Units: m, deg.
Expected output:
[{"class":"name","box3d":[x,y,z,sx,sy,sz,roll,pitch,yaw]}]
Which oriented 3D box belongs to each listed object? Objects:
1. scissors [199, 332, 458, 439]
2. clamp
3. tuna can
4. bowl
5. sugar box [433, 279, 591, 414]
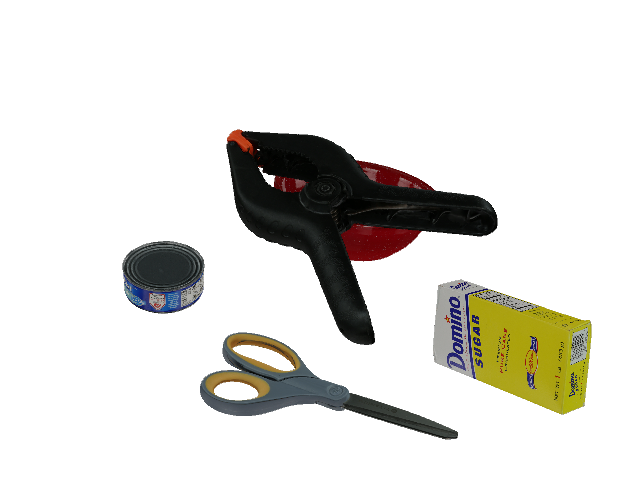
[{"class":"scissors","box3d":[-0.006,0.124,0.802,0.202,0.016,0.096,25,40,31]},{"class":"clamp","box3d":[0.002,-0.010,0.621,0.172,0.039,0.120,24,49,27]},{"class":"tuna can","box3d":[-0.166,0.039,1.132,0.086,0.034,0.086,3,36,-2]},{"class":"bowl","box3d":[0.032,-0.025,1.025,0.162,0.055,0.162,7,25,-3]},{"class":"sugar box","box3d":[0.196,0.108,1.116,0.048,0.093,0.177,-11,19,-42]}]
